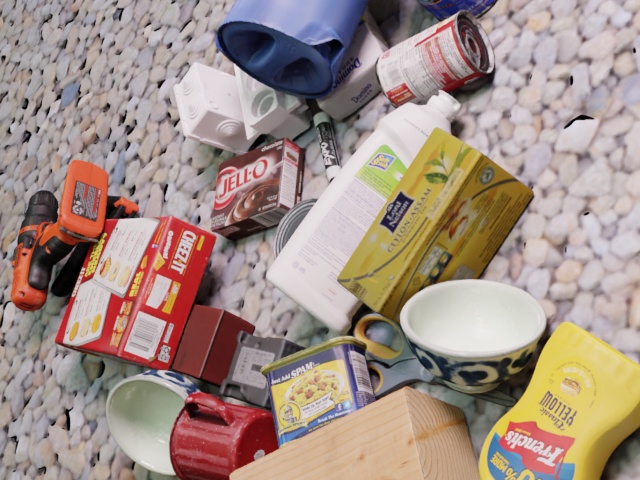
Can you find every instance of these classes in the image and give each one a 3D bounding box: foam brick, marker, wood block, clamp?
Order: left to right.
[{"bbox_3d":[-0.304,-0.014,1.413,0.172,0.039,0.120,-39,51,24],"label":"clamp"},{"bbox_3d":[-0.115,0.116,1.156,0.053,0.051,0.078,9,75,46],"label":"foam brick"},{"bbox_3d":[0.012,-0.090,1.163,0.020,0.020,0.121,-33,50,27],"label":"marker"},{"bbox_3d":[0.027,0.217,0.939,0.206,0.090,0.090,-32,51,29],"label":"wood block"}]

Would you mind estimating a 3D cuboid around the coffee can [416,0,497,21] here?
[{"bbox_3d":[0.114,-0.297,1.083,0.103,0.140,0.103,-21,56,35],"label":"coffee can"}]

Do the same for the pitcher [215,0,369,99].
[{"bbox_3d":[-0.009,-0.284,1.144,0.145,0.149,0.242,105,-171,-71],"label":"pitcher"}]

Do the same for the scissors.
[{"bbox_3d":[0.087,0.136,0.979,0.202,0.016,0.096,37,98,47],"label":"scissors"}]

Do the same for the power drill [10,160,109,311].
[{"bbox_3d":[-0.335,-0.022,1.367,0.188,0.057,0.184,-41,40,42],"label":"power drill"}]

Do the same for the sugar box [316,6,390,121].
[{"bbox_3d":[0.020,-0.224,1.205,0.093,0.048,0.176,-37,51,20],"label":"sugar box"}]

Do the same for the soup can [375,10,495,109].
[{"bbox_3d":[0.115,-0.178,1.075,0.102,0.068,0.068,-24,55,34],"label":"soup can"}]

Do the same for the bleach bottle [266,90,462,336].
[{"bbox_3d":[0.059,-0.034,1.048,0.251,0.102,0.068,-52,2,0],"label":"bleach bottle"}]

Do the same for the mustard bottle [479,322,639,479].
[{"bbox_3d":[0.181,0.167,0.844,0.096,0.058,0.192,37,97,43],"label":"mustard bottle"}]

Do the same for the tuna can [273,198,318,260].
[{"bbox_3d":[-0.007,0.001,1.124,0.086,0.033,0.086,-21,56,35],"label":"tuna can"}]

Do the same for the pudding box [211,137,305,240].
[{"bbox_3d":[-0.071,-0.057,1.211,0.114,0.039,0.090,-16,59,37],"label":"pudding box"}]

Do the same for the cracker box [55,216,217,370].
[{"bbox_3d":[-0.217,0.060,1.239,0.214,0.072,0.164,-2,67,58],"label":"cracker box"}]

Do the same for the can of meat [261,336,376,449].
[{"bbox_3d":[0.002,0.148,0.993,0.102,0.057,0.084,-24,62,21],"label":"can of meat"}]

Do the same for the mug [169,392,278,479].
[{"bbox_3d":[-0.093,0.195,1.053,0.082,0.117,0.093,3,38,38],"label":"mug"}]
